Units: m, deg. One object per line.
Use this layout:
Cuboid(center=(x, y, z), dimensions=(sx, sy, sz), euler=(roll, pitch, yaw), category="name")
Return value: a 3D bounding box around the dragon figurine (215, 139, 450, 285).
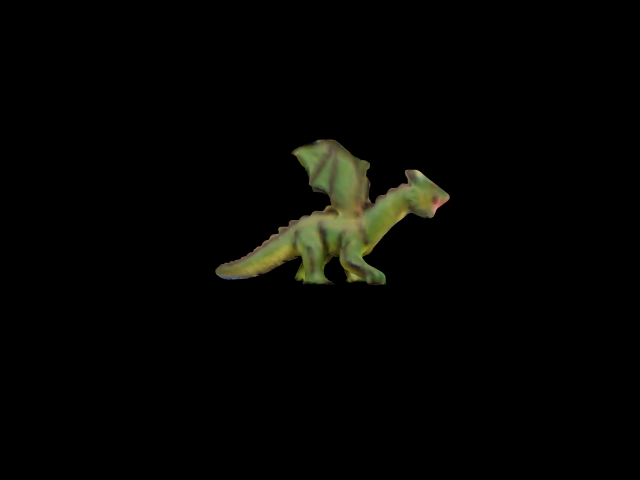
Cuboid(center=(0.003, -0.043, 0.850), dimensions=(0.410, 0.243, 0.122), euler=(1, 1, 17), category="dragon figurine")
